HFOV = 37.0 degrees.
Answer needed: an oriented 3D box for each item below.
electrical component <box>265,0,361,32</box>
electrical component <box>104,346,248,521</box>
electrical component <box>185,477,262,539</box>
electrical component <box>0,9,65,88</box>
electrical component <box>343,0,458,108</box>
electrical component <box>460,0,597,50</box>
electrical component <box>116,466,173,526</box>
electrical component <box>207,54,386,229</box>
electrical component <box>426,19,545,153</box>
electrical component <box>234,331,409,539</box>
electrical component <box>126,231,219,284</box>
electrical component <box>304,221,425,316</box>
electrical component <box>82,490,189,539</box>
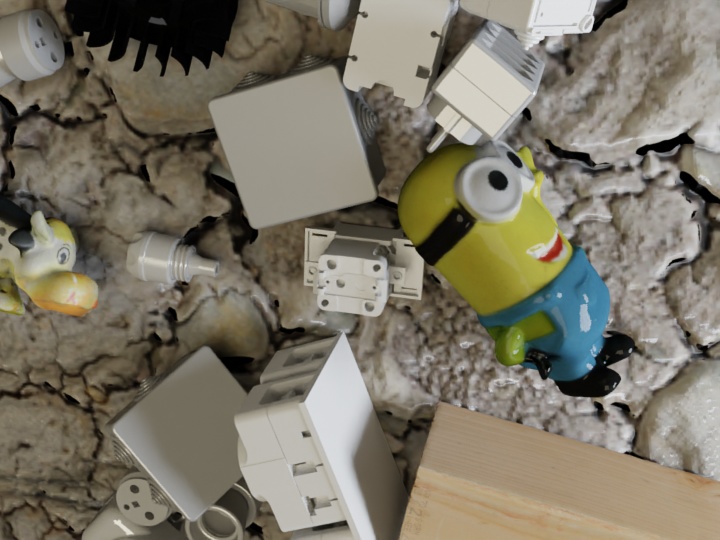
[{"bbox_3d":[-0.021,-0.184,0.626,0.051,0.080,0.080,21,115,10],"label":"electrical component"},{"bbox_3d":[-0.120,0.115,0.763,0.099,0.100,0.048,52,157,-10],"label":"electrical component"},{"bbox_3d":[-0.100,0.179,0.803,0.045,0.055,0.045,4,112,11],"label":"electrical component"},{"bbox_3d":[-0.230,-0.145,0.709,0.055,0.045,0.045,-12,108,17],"label":"electrical component"},{"bbox_3d":[0.028,-0.150,0.640,0.050,0.055,0.089,17,114,6],"label":"electrical component"},{"bbox_3d":[0.098,-0.173,0.605,0.061,0.062,0.096,31,120,36],"label":"electrical component"},{"bbox_3d":[-0.153,0.159,0.807,0.045,0.055,0.045,5,112,11],"label":"electrical component"},{"bbox_3d":[-0.037,-0.083,0.687,0.100,0.048,0.099,-13,108,17],"label":"electrical component"},{"bbox_3d":[0.065,-0.100,0.637,0.047,0.083,0.075,39,115,-4],"label":"electrical component"},{"bbox_3d":[-0.018,0.153,0.746,0.060,0.105,0.186,-15,107,19],"label":"electrical component"},{"bbox_3d":[-0.129,-0.006,0.747,0.061,0.035,0.035,11,113,6],"label":"electrical component"},{"bbox_3d":[0.000,0.000,0.703,0.081,0.063,0.042,6,113,10],"label":"electrical component"},{"bbox_3d":[-0.162,0.214,0.830,0.095,0.059,0.054,43,114,-6],"label":"electrical component"}]
